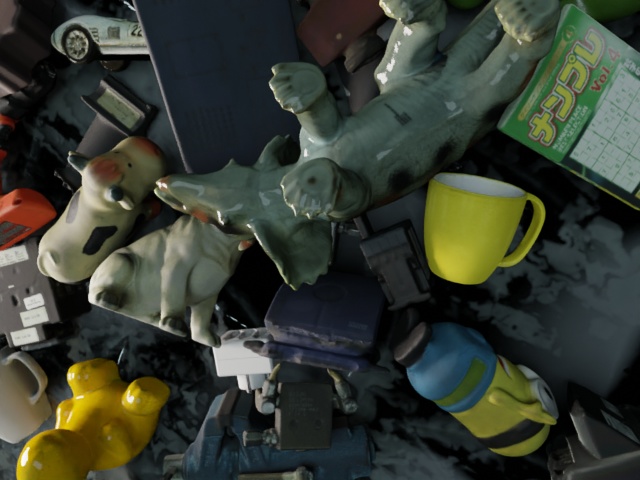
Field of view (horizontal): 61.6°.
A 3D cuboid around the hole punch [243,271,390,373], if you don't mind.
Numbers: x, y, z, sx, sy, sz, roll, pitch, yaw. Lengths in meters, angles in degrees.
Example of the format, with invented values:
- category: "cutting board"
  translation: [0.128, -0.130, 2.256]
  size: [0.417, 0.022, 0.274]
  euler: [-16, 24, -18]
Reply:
- category: "hole punch"
  translation: [0.009, 0.079, 0.543]
  size: [0.142, 0.115, 0.092]
  euler: [10, 91, 12]

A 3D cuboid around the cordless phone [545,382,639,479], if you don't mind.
- category: "cordless phone"
  translation: [0.236, 0.236, 0.484]
  size: [0.089, 0.146, 0.184]
  euler: [25, 99, 17]

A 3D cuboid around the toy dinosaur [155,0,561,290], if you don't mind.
- category: "toy dinosaur"
  translation: [0.065, -0.094, 0.436]
  size: [0.405, 0.192, 0.131]
  euler: [-31, 75, -1]

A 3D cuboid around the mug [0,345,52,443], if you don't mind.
- category: "mug"
  translation: [-0.382, 0.191, 0.671]
  size: [0.109, 0.081, 0.107]
  euler: [-33, 101, 10]

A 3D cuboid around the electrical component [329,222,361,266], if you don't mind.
- category: "electrical component"
  translation: [-0.001, -0.002, 0.578]
  size: [0.094, 0.021, 0.063]
  euler: [8, 99, 12]

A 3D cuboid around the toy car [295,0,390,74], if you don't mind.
- category: "toy car"
  translation: [0.065, -0.222, 0.430]
  size: [0.202, 0.053, 0.089]
  euler: [-38, 94, 29]

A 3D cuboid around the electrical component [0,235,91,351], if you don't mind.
- category: "electrical component"
  translation: [-0.351, 0.066, 0.654]
  size: [0.115, 0.058, 0.134]
  euler: [-12, 94, 17]

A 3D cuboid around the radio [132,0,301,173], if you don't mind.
- category: "radio"
  translation: [-0.090, -0.179, 0.494]
  size: [0.131, 0.073, 0.229]
  euler: [-16, 121, -8]

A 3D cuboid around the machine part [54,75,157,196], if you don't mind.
- category: "machine part"
  translation: [-0.251, -0.114, 0.618]
  size: [0.084, 0.039, 0.139]
  euler: [34, 102, -1]

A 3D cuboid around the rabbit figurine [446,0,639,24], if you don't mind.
- category: "rabbit figurine"
  translation: [0.200, -0.229, 0.449]
  size: [0.170, 0.121, 0.159]
  euler: [27, 109, 12]

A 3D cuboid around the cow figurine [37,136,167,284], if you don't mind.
- category: "cow figurine"
  translation: [-0.235, -0.032, 0.578]
  size: [0.085, 0.127, 0.195]
  euler: [43, 107, 2]

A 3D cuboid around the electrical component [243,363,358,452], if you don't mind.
- category: "electrical component"
  translation: [-0.017, 0.159, 0.508]
  size: [0.102, 0.045, 0.078]
  euler: [10, 72, -12]

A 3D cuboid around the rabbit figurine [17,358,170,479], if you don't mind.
- category: "rabbit figurine"
  translation: [-0.271, 0.228, 0.596]
  size: [0.122, 0.173, 0.162]
  euler: [26, 98, 5]

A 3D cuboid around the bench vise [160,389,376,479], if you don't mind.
- category: "bench vise"
  translation: [-0.049, 0.282, 0.560]
  size: [0.224, 0.129, 0.240]
  euler: [-7, 96, -11]

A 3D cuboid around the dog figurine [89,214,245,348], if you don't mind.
- category: "dog figurine"
  translation: [-0.149, 0.000, 0.576]
  size: [0.172, 0.121, 0.190]
  euler: [16, 75, 10]

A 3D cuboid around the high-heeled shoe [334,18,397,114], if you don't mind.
- category: "high-heeled shoe"
  translation: [-0.005, -0.228, 0.497]
  size: [0.145, 0.086, 0.248]
  euler: [2, 80, -19]

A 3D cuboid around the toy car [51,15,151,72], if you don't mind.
- category: "toy car"
  translation: [-0.185, -0.211, 0.570]
  size: [0.202, 0.073, 0.056]
  euler: [4, 101, 13]

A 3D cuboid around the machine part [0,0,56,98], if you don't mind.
- category: "machine part"
  translation: [-0.377, -0.232, 0.594]
  size: [0.179, 0.056, 0.179]
  euler: [-6, 71, 17]

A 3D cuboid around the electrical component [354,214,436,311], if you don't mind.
- category: "electrical component"
  translation: [0.071, 0.004, 0.536]
  size: [0.048, 0.075, 0.119]
  euler: [-22, 89, 17]

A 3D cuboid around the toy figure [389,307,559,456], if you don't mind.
- category: "toy figure"
  translation: [0.145, 0.137, 0.518]
  size: [0.180, 0.082, 0.089]
  euler: [31, 126, -13]
